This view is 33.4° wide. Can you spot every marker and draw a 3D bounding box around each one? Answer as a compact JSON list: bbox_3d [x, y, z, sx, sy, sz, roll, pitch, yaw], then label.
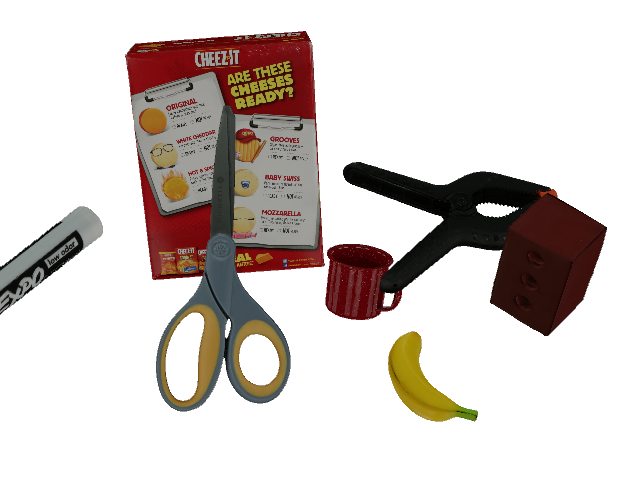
[{"bbox_3d":[-0.151,0.022,0.512,0.020,0.020,0.121,0,33,40],"label":"marker"}]

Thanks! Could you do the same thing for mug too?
[{"bbox_3d":[0.061,0.062,1.482,0.117,0.081,0.093,18,23,27],"label":"mug"}]

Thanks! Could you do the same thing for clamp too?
[{"bbox_3d":[0.134,-0.018,1.052,0.210,0.164,0.036,-2,-40,-6],"label":"clamp"}]

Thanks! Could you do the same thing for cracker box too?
[{"bbox_3d":[-0.083,-0.078,0.985,0.164,0.214,0.072,-5,20,-3],"label":"cracker box"}]

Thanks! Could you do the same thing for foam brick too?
[{"bbox_3d":[0.163,0.018,0.766,0.053,0.078,0.051,33,49,27],"label":"foam brick"}]

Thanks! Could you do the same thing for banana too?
[{"bbox_3d":[0.114,0.160,1.246,0.069,0.037,0.198,9,22,-20],"label":"banana"}]

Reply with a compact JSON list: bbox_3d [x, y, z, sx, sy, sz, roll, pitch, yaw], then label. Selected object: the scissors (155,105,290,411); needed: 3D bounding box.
[{"bbox_3d":[-0.049,0.019,0.703,0.096,0.202,0.016,18,-6,-4],"label":"scissors"}]
